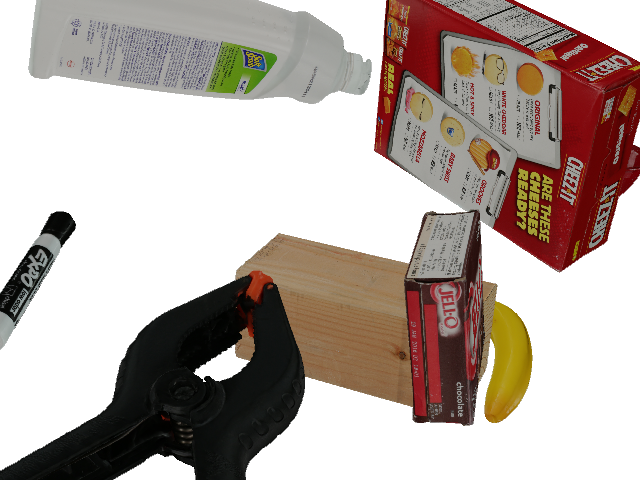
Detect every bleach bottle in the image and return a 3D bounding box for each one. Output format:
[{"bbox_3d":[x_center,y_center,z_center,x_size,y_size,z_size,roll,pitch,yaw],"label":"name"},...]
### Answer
[{"bbox_3d":[-0.087,-0.145,0.807,0.250,0.068,0.103,11,-31,-14],"label":"bleach bottle"}]

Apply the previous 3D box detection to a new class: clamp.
[{"bbox_3d":[-0.048,0.079,0.428,0.120,0.039,0.171,25,48,18],"label":"clamp"}]

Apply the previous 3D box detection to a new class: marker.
[{"bbox_3d":[-0.182,0.021,0.668,0.020,0.020,0.121,0,38,14],"label":"marker"}]

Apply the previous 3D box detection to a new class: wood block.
[{"bbox_3d":[0.037,0.071,0.924,0.206,0.091,0.090,13,29,21],"label":"wood block"}]

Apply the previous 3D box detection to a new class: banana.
[{"bbox_3d":[0.183,0.113,1.093,0.070,0.037,0.198,-28,28,10],"label":"banana"}]

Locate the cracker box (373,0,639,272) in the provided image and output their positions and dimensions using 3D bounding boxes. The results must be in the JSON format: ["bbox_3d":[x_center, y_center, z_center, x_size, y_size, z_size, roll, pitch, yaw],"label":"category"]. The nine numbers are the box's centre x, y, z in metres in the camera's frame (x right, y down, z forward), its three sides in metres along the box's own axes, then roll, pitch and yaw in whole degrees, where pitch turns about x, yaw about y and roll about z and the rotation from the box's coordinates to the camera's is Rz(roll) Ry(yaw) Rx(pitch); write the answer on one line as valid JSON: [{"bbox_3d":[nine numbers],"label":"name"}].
[{"bbox_3d":[0.142,-0.102,0.848,0.072,0.164,0.214,-28,48,-32],"label":"cracker box"}]

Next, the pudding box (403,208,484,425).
[{"bbox_3d":[0.075,0.041,0.626,0.039,0.090,0.113,-1,21,11],"label":"pudding box"}]

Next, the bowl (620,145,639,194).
[{"bbox_3d":[0.268,-0.076,1.145,0.162,0.055,0.162,6,21,-2],"label":"bowl"}]
